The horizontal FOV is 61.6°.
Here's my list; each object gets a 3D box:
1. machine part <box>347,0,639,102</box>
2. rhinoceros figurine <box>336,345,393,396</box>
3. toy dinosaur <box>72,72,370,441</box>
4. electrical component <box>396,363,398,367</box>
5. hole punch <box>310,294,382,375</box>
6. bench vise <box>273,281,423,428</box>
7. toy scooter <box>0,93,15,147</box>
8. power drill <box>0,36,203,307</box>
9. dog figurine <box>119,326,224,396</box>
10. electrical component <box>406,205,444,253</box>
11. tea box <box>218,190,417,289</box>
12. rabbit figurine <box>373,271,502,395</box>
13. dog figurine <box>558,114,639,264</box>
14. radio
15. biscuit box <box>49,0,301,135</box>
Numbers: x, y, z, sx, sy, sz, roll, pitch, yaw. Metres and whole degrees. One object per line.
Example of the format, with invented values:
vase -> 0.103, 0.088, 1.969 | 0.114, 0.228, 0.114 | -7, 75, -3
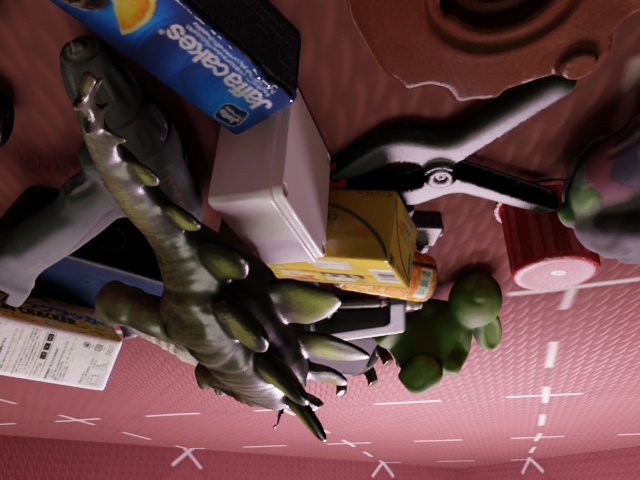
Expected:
machine part -> 0.097, -0.151, 0.292 | 0.179, 0.056, 0.179 | 2, 151, 1
rhinoceros figurine -> 0.032, 0.189, 0.883 | 0.190, 0.112, 0.073 | 6, 126, -41
toy dinosaur -> -0.072, 0.058, 0.435 | 0.199, 0.105, 0.470 | 13, 151, 33
electrical component -> 0.162, 0.185, 0.894 | 0.048, 0.075, 0.119 | 4, 147, -4
hole punch -> 0.025, 0.125, 0.794 | 0.142, 0.092, 0.115 | 15, 116, -23
bench vise -> 0.004, 0.100, 0.658 | 0.241, 0.129, 0.223 | -5, 120, 4
toy scooter -> -0.278, -0.123, 0.337 | 0.135, 0.075, 0.184 | 12, 154, -19
power drill -> -0.206, -0.040, 0.435 | 0.207, 0.086, 0.231 | -35, 156, -3
dog figurine -> -0.164, 0.110, 0.757 | 0.172, 0.121, 0.190 | -43, 119, 8
electrical component -> 0.103, -0.012, 0.585 | 0.063, 0.021, 0.094 | 1, 151, -1
tea box -> -0.001, -0.002, 0.516 | 0.170, 0.068, 0.098 | 5, 162, 21
rabbit figurine -> 0.184, 0.116, 0.720 | 0.159, 0.121, 0.170 | 16, 126, -44
dog figurine -> 0.250, -0.081, 0.370 | 0.192, 0.108, 0.219 | -16, 143, 28
radio -> -0.244, 0.028, 0.617 | 0.229, 0.073, 0.131 | 21, 145, -35
biscuit box -> -0.095, -0.142, 0.305 | 0.059, 0.063, 0.202 | -19, 145, 34
